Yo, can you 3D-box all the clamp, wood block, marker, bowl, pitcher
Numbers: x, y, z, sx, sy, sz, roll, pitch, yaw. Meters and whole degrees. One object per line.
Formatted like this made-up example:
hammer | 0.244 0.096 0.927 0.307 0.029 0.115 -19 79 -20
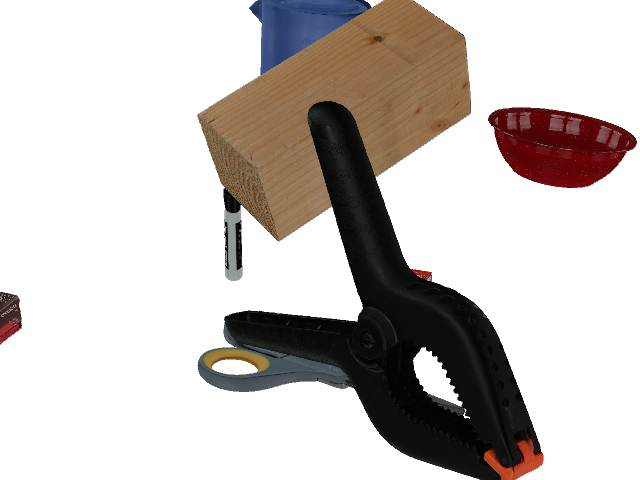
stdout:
clamp | 0.035 0.037 0.552 0.036 0.165 0.210 -14 42 -43
wood block | 0.016 -0.105 0.879 0.206 0.090 0.091 -34 52 -15
marker | -0.091 -0.008 1.109 0.020 0.121 0.020 2 40 -2
bowl | 0.260 -0.099 1.174 0.162 0.055 0.162 6 22 -3
pitcher | -0.004 -0.180 1.317 0.144 0.243 0.149 -9 28 -28

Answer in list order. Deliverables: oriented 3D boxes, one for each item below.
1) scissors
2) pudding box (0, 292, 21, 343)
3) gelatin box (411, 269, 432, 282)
scissors | -0.005 0.102 0.770 0.202 0.016 0.096 24 36 35
pudding box | -0.333 0.072 0.930 0.114 0.039 0.090 8 25 19
gelatin box | 0.103 0.077 1.336 0.073 0.089 0.030 10 31 28
